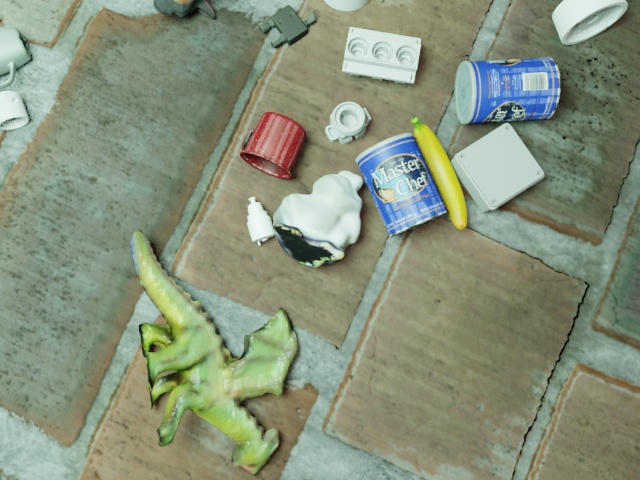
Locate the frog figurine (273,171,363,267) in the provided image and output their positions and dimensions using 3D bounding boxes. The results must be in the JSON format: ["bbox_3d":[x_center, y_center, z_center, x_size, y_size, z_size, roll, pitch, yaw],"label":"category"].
[{"bbox_3d":[0.003,-0.042,0.838,0.138,0.120,0.163,15,55,13],"label":"frog figurine"}]

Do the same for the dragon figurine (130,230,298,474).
[{"bbox_3d":[-0.157,0.171,0.818,0.243,0.121,0.412,-7,84,-18],"label":"dragon figurine"}]
